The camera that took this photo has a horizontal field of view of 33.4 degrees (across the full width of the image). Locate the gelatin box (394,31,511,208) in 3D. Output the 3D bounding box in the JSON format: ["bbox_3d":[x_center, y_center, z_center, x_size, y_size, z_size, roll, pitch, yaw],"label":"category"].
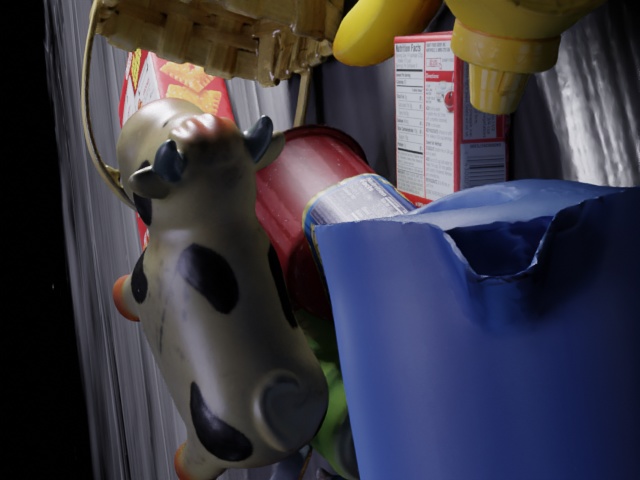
[{"bbox_3d":[0.064,-0.057,0.521,0.073,0.030,0.089,-155,62,-69],"label":"gelatin box"}]

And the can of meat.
[{"bbox_3d":[0.037,0.027,0.528,0.084,0.057,0.102,49,161,54],"label":"can of meat"}]

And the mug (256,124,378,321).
[{"bbox_3d":[-0.004,0.001,0.607,0.093,0.117,0.082,45,-177,-39],"label":"mug"}]

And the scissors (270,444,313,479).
[{"bbox_3d":[-0.030,0.175,0.665,0.096,0.016,0.202,-61,-8,-23],"label":"scissors"}]

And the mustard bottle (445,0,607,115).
[{"bbox_3d":[0.077,-0.136,0.372,0.058,0.096,0.192,-127,38,-56],"label":"mustard bottle"}]

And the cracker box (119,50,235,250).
[{"bbox_3d":[-0.131,-0.092,0.986,0.164,0.072,0.214,116,145,-52],"label":"cracker box"}]

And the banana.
[{"bbox_3d":[0.044,-0.149,0.539,0.198,0.037,0.070,104,146,-50],"label":"banana"}]

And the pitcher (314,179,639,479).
[{"bbox_3d":[0.080,0.100,0.389,0.145,0.148,0.243,-5,92,55],"label":"pitcher"}]
